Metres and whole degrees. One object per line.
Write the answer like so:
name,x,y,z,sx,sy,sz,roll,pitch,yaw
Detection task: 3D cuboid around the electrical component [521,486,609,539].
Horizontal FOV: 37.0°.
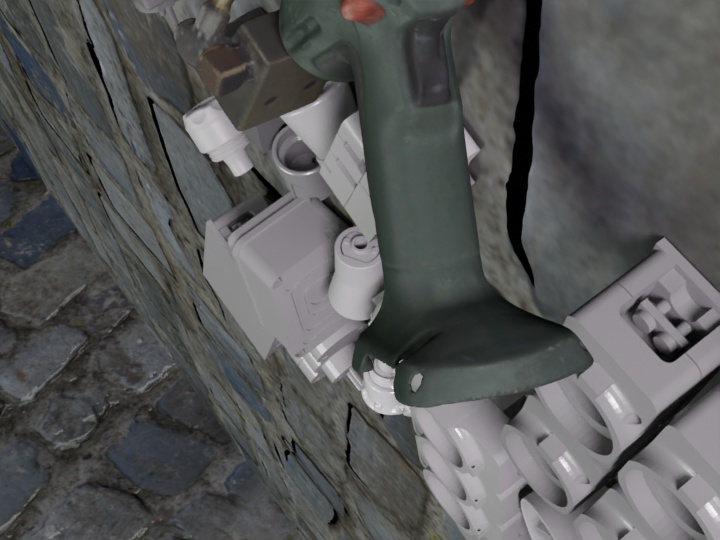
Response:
electrical component,0.135,0.171,0.640,0.099,0.064,0.099,49,164,20

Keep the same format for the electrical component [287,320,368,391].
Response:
electrical component,-0.019,0.072,0.922,0.073,0.052,0.138,52,165,10

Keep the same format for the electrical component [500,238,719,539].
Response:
electrical component,0.127,0.081,0.481,0.105,0.060,0.186,50,164,19

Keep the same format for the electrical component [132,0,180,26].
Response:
electrical component,-0.143,-0.201,0.732,0.083,0.047,0.075,42,160,40

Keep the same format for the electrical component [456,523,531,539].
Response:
electrical component,0.098,0.175,0.794,0.076,0.047,0.066,55,165,-2

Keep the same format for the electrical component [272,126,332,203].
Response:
electrical component,-0.034,-0.069,0.700,0.040,0.040,0.046,50,169,20

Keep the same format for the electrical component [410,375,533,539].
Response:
electrical component,0.078,0.111,0.692,0.089,0.062,0.150,46,162,31

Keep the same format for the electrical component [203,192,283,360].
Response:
electrical component,-0.086,0.008,0.976,0.105,0.060,0.186,54,165,6

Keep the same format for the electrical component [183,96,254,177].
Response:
electrical component,-0.106,-0.103,0.836,0.062,0.043,0.043,59,165,-19

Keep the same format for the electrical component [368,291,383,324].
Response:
electrical component,0.033,0.039,0.711,0.066,0.048,0.055,51,172,14

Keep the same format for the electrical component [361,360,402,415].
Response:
electrical component,0.024,0.077,0.822,0.048,0.048,0.062,45,155,32

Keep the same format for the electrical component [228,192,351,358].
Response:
electrical component,-0.046,0.002,0.808,0.057,0.078,0.113,43,161,30

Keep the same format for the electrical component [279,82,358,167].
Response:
electrical component,-0.012,-0.075,0.616,0.065,0.044,0.044,57,165,-26

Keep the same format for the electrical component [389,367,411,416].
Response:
electrical component,0.040,0.068,0.755,0.062,0.048,0.048,61,165,4

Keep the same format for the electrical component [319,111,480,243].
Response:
electrical component,0.020,-0.051,0.546,0.055,0.050,0.089,55,165,4

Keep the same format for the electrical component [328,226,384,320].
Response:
electrical component,0.000,0.000,0.737,0.044,0.044,0.065,48,159,25
